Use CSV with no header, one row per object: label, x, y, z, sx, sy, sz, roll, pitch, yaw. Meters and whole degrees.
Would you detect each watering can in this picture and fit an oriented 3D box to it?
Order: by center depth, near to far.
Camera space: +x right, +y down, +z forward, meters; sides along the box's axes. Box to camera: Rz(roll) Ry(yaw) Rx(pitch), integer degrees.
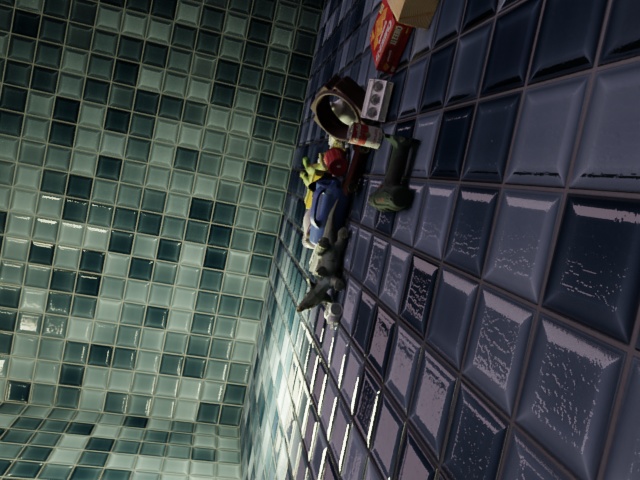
watering can,0.006,-0.106,2.111,0.229,0.103,0.342,-104,37,-62

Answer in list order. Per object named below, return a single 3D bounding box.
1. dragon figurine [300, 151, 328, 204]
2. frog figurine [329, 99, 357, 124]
dragon figurine,-0.015,-0.252,2.375,0.249,0.122,0.400,-102,16,-44
frog figurine,0.087,-0.470,1.895,0.134,0.159,0.126,116,161,-50
